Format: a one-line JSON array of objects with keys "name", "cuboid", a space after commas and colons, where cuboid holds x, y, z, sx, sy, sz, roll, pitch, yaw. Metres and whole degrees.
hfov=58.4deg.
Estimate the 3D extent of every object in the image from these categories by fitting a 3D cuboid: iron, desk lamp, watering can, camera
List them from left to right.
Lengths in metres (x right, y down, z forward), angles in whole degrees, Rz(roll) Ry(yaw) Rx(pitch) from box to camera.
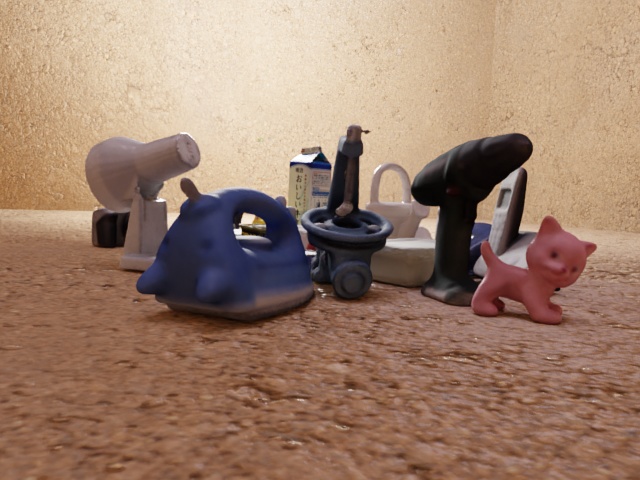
[{"name": "camera", "cuboid": [-0.388, -0.034, 1.198, 0.144, 0.101, 0.136, -1, 6, -38]}, {"name": "desk lamp", "cuboid": [-0.261, -0.060, 0.901, 0.202, 0.213, 0.118, 5, 5, 26]}, {"name": "iron", "cuboid": [-0.076, 0.005, 0.642, 0.118, 0.141, 0.259, 5, 5, 28]}, {"name": "watering can", "cuboid": [0.141, -0.050, 1.093, 0.172, 0.194, 0.101, 6, 6, 37]}]

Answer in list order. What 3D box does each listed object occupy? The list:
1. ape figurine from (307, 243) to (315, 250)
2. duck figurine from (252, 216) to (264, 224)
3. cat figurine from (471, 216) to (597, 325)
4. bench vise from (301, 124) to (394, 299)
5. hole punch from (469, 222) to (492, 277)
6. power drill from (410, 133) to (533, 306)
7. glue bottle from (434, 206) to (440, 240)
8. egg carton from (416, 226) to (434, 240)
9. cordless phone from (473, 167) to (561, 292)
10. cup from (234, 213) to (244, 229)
[{"name": "ape figurine", "cuboid": [0.009, 0.004, 1.001, 0.076, 0.092, 0.078, 2, 5, -2]}, {"name": "duck figurine", "cuboid": [-0.128, -0.024, 1.295, 0.077, 0.086, 0.104, 2, 5, -1]}, {"name": "cat figurine", "cuboid": [0.243, 0.030, 0.650, 0.127, 0.118, 0.067, 5, 5, 23]}, {"name": "bench vise", "cuboid": [0.020, -0.042, 0.782, 0.122, 0.220, 0.206, 0, 5, -26]}, {"name": "hole punch", "cuboid": [0.253, 0.015, 0.993, 0.101, 0.091, 0.108, 0, 6, -29]}, {"name": "power drill", "cuboid": [0.188, -0.025, 0.739, 0.076, 0.208, 0.229, 1, 5, -19]}, {"name": "glue bottle", "cuboid": [0.249, -0.037, 1.117, 0.037, 0.173, 0.078, 5, 6, 26]}, {"name": "egg carton", "cuboid": [0.167, 0.000, 1.261, 0.150, 0.069, 0.107, 1, 5, -14]}, {"name": "cordless phone", "cuboid": [0.299, -0.019, 0.858, 0.094, 0.185, 0.147, 1, 5, -14]}, {"name": "cup", "cuboid": [-0.221, -0.031, 1.276, 0.091, 0.095, 0.118, 4, 5, 18]}]
